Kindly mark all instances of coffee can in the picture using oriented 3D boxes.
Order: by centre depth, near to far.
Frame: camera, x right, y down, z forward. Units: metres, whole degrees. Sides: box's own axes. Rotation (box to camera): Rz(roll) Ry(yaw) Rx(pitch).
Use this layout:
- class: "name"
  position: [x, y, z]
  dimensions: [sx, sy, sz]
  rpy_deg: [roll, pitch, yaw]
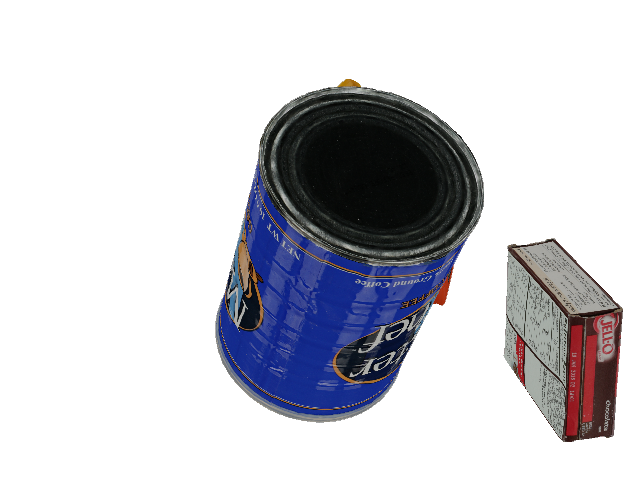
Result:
- class: "coffee can"
  position: [0.009, 0.011, 0.520]
  dimensions: [0.102, 0.103, 0.140]
  rpy_deg: [0, -37, -15]

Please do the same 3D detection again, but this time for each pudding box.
- class: "pudding box"
  position: [0.153, 0.061, 0.686]
  dimensions: [0.039, 0.090, 0.113]
  rpy_deg: [-6, 24, -10]

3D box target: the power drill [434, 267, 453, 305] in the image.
- class: "power drill"
  position: [0.044, 0.027, 1.142]
  dimensions: [0.188, 0.057, 0.184]
  rpy_deg: [4, 31, 14]

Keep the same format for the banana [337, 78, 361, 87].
- class: "banana"
  position: [-0.008, -0.037, 0.849]
  dimensions: [0.037, 0.197, 0.070]
  rpy_deg: [31, -31, -31]
